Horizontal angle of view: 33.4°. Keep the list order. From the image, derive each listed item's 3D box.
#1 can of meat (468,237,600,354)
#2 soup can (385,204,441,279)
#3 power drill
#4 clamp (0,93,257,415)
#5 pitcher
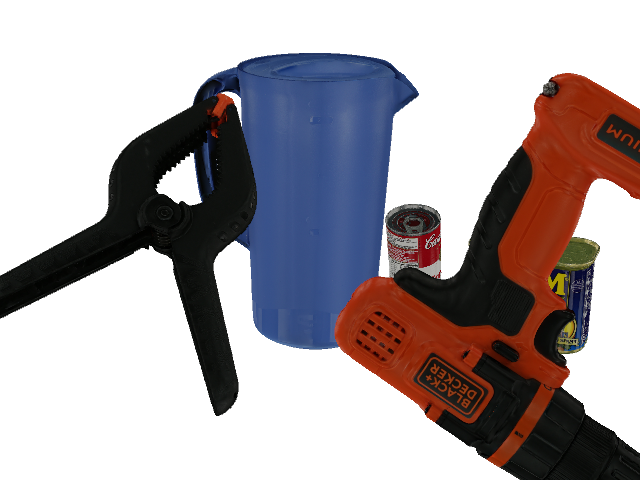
[{"bbox_3d":[0.172,0.041,0.875,0.102,0.084,0.057,9,25,23],"label":"can of meat"},{"bbox_3d":[0.116,0.015,1.328,0.068,0.102,0.068,-4,34,2],"label":"soup can"},{"bbox_3d":[0.124,0.028,0.527,0.184,0.188,0.057,33,10,5],"label":"power drill"},{"bbox_3d":[-0.089,0.000,0.661,0.164,0.209,0.036,27,-29,6],"label":"clamp"},{"bbox_3d":[-0.015,-0.036,0.913,0.144,0.243,0.149,-14,24,-37],"label":"pitcher"}]
